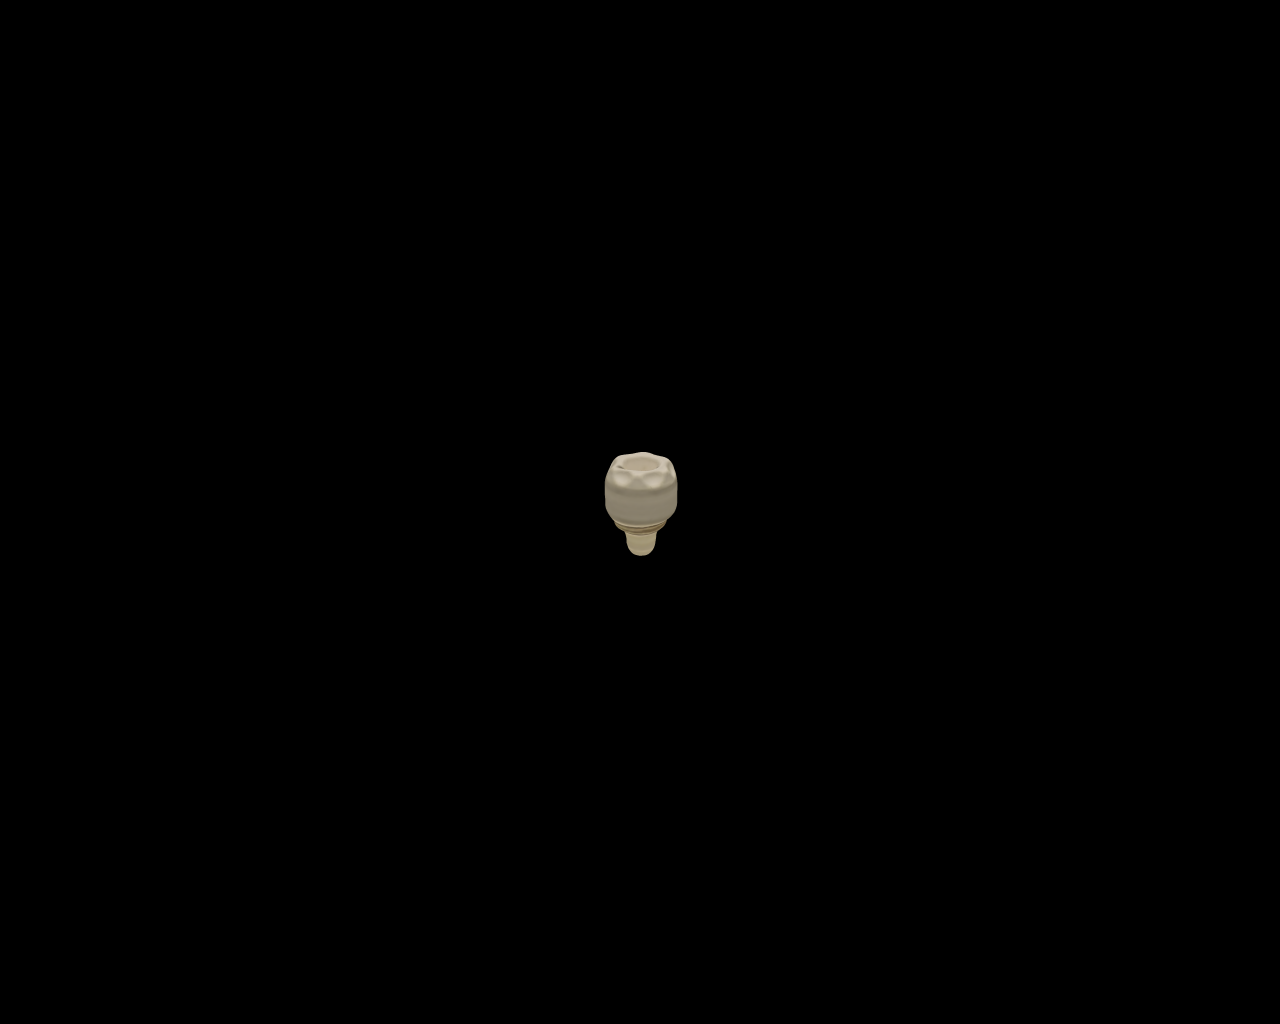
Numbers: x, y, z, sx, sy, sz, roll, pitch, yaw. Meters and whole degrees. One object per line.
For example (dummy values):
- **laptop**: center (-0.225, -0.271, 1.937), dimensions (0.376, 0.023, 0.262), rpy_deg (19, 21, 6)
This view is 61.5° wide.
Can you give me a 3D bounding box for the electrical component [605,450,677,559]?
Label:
- **electrical component**: center (0.001, -0.003, 0.650), dimensions (0.043, 0.062, 0.043), rpy_deg (0, 26, 0)
